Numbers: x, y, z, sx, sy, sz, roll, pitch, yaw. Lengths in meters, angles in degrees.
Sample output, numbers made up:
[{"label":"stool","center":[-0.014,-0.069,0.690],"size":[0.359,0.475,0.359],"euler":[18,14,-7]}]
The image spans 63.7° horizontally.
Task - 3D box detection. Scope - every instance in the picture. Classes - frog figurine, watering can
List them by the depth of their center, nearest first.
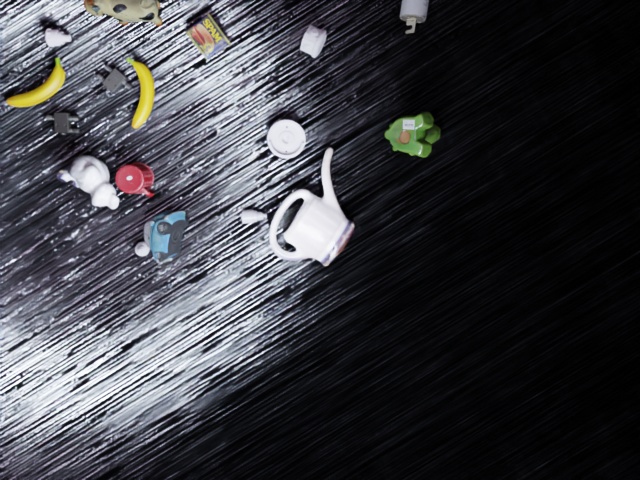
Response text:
[{"label":"frog figurine","center":[-0.622,-0.163,1.438],"size":[0.160,0.134,0.125],"euler":[25,67,13]},{"label":"watering can","center":[0.005,-0.075,1.493],"size":[0.224,0.104,0.347],"euler":[34,94,-7]}]
